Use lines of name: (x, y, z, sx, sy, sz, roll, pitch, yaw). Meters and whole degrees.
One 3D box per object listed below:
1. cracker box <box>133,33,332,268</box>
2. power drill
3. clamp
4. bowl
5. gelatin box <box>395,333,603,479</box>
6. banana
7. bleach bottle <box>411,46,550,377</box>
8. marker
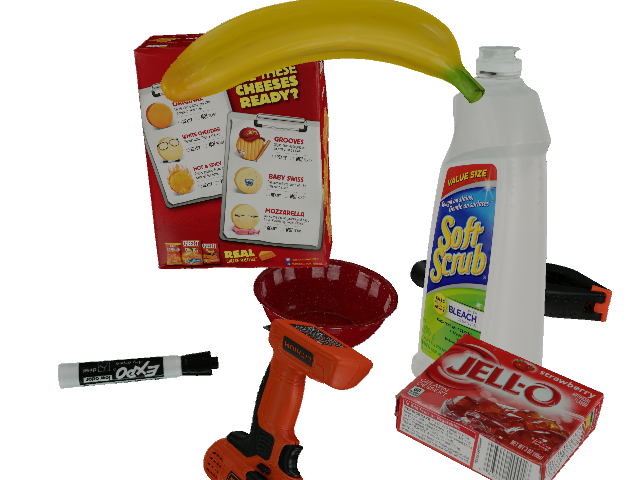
cracker box: (-0.075, -0.082, 0.989, 0.164, 0.214, 0.072, -1, 23, 5)
power drill: (-0.021, 0.179, 0.972, 0.057, 0.188, 0.185, 14, 12, -46)
clamp: (0.177, 0.031, 0.963, 0.171, 0.039, 0.120, 16, 29, 15)
bowl: (0.004, 0.079, 1.195, 0.162, 0.055, 0.162, 4, 26, -2)
gelatin box: (0.096, 0.092, 0.579, 0.089, 0.030, 0.073, 24, 37, 30)
banana: (0.001, -0.116, 0.640, 0.197, 0.069, 0.037, -3, -36, -13)
bleach bottle: (0.116, -0.012, 0.763, 0.067, 0.251, 0.103, -9, 18, -30)
marker: (-0.139, 0.099, 0.819, 0.121, 0.020, 0.020, -4, 0, -6)
